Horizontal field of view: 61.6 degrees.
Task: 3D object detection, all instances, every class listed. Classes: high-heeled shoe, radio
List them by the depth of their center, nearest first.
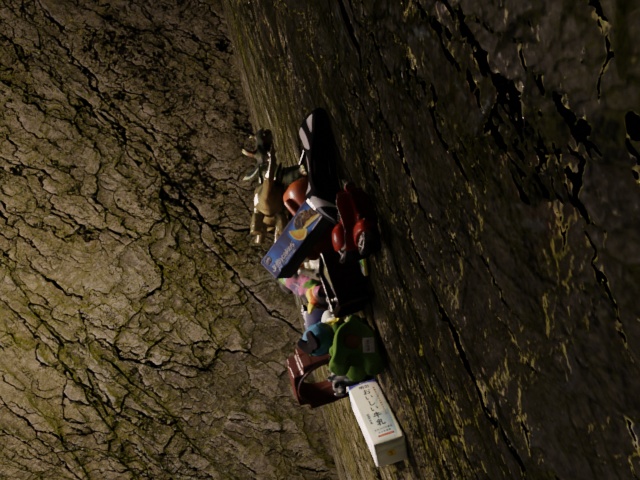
[{"bbox_3d":[0.018,-0.156,1.116,0.249,0.086,0.145,59,136,34],"label":"high-heeled shoe"},{"bbox_3d":[0.050,0.099,1.224,0.229,0.073,0.131,90,162,-76],"label":"radio"}]

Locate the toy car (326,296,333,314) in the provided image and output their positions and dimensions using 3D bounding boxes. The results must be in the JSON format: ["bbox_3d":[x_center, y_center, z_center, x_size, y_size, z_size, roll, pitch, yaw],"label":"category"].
[{"bbox_3d":[0.032,0.128,1.514,0.073,0.056,0.202,77,176,-55],"label":"toy car"}]

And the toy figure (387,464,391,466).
[{"bbox_3d":[0.161,0.526,1.338,0.154,0.058,0.064,89,-157,-64],"label":"toy figure"}]

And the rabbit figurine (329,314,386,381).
[{"bbox_3d":[0.072,0.258,1.238,0.170,0.121,0.159,86,173,-53],"label":"rabbit figurine"}]

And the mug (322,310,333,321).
[{"bbox_3d":[0.040,0.255,1.603,0.107,0.081,0.109,-106,18,-46],"label":"mug"}]

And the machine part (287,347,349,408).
[{"bbox_3d":[0.014,0.385,1.557,0.087,0.201,0.201,-119,17,-52],"label":"machine part"}]

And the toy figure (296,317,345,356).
[{"bbox_3d":[0.015,0.243,1.326,0.180,0.082,0.089,-12,-93,-62],"label":"toy figure"}]

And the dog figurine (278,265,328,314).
[{"bbox_3d":[-0.041,0.148,1.654,0.219,0.191,0.108,-104,35,-79],"label":"dog figurine"}]

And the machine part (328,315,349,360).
[{"bbox_3d":[0.064,0.264,1.441,0.138,0.039,0.084,-67,30,19],"label":"machine part"}]

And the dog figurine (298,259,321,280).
[{"bbox_3d":[0.001,-0.006,1.415,0.172,0.121,0.190,95,173,-57],"label":"dog figurine"}]

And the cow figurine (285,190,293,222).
[{"bbox_3d":[-0.050,-0.072,1.581,0.195,0.085,0.127,67,154,4],"label":"cow figurine"}]

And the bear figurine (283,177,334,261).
[{"bbox_3d":[-0.008,-0.049,1.281,0.132,0.120,0.195,116,134,-83],"label":"bear figurine"}]

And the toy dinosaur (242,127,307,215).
[{"bbox_3d":[-0.133,-0.142,1.677,0.131,0.192,0.404,-111,11,-51],"label":"toy dinosaur"}]

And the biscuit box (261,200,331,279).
[{"bbox_3d":[-0.045,-0.005,1.193,0.059,0.202,0.062,43,-163,23],"label":"biscuit box"}]

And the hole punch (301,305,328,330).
[{"bbox_3d":[0.011,0.262,1.699,0.092,0.116,0.142,157,98,-74],"label":"hole punch"}]

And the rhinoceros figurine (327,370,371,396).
[{"bbox_3d":[0.075,0.352,1.411,0.190,0.112,0.073,101,152,-53],"label":"rhinoceros figurine"}]

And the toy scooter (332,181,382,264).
[{"bbox_3d":[0.061,-0.032,0.980,0.184,0.075,0.135,134,121,-76],"label":"toy scooter"}]

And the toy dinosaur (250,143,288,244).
[{"bbox_3d":[-0.137,-0.106,1.465,0.471,0.105,0.198,124,146,-74],"label":"toy dinosaur"}]
